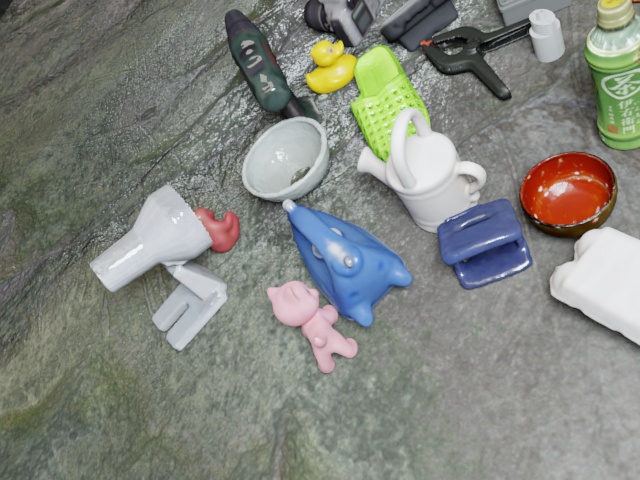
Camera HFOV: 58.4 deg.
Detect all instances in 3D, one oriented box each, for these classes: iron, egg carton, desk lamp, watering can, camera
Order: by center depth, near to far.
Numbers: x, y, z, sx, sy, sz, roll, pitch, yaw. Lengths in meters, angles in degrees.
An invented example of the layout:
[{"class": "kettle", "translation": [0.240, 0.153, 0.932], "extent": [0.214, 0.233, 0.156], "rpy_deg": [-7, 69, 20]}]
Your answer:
[{"class": "egg carton", "translation": [0.342, 0.053, 0.636], "extent": [0.107, 0.070, 0.149], "rpy_deg": [-51, 48, -6]}, {"class": "watering can", "translation": [0.133, -0.096, 0.779], "extent": [0.172, 0.195, 0.101], "rpy_deg": [-14, 55, 24]}, {"class": "iron", "translation": [0.008, 0.003, 0.829], "extent": [0.119, 0.142, 0.257], "rpy_deg": [-46, 48, -2]}, {"class": "desk lamp", "translation": [-0.240, 0.043, 0.910], "extent": [0.203, 0.214, 0.117], "rpy_deg": [-50, 48, -5]}, {"class": "camera", "translation": [0.038, -0.472, 1.143], "extent": [0.136, 0.101, 0.143], "rpy_deg": [17, 72, 38]}]

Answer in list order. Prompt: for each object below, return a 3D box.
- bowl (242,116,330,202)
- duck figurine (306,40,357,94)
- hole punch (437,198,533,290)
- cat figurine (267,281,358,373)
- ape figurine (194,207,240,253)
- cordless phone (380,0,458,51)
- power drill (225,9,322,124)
[{"class": "bowl", "translation": [-0.047, -0.127, 0.992], "extent": [0.167, 0.075, 0.167], "rpy_deg": [-16, 54, 23]}, {"class": "duck figurine", "translation": [0.012, -0.334, 1.080], "extent": [0.104, 0.086, 0.077], "rpy_deg": [-28, 50, 14]}, {"class": "hole punch", "translation": [0.205, -0.004, 0.744], "extent": [0.108, 0.091, 0.101], "rpy_deg": [-24, 51, 17]}, {"class": "cat figurine", "translation": [-0.019, 0.109, 0.794], "extent": [0.067, 0.118, 0.127], "rpy_deg": [-39, 48, 4]}, {"class": "ape figurine", "translation": [-0.188, -0.025, 1.003], "extent": [0.077, 0.092, 0.076], "rpy_deg": [-11, 56, 26]}, {"class": "cordless phone", "translation": [0.152, -0.440, 0.994], "extent": [0.147, 0.186, 0.094], "rpy_deg": [-41, 48, 3]}, {"class": "power drill", "translation": [-0.085, -0.284, 1.027], "extent": [0.075, 0.209, 0.229], "rpy_deg": [-33, 49, 10]}]
